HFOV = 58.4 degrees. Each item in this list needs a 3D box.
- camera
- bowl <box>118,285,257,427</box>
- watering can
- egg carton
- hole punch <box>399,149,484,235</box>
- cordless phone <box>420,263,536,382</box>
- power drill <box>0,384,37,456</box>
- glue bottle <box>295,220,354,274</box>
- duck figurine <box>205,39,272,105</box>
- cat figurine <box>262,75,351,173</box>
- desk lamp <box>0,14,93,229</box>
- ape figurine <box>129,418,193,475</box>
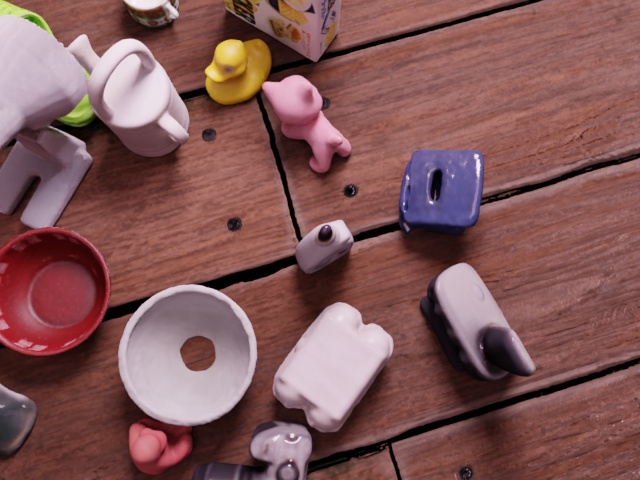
[{"bbox_3d":[-0.083,0.292,0.682,0.137,0.101,0.143,7,81,0],"label":"camera"},{"bbox_3d":[-0.159,0.142,0.718,0.167,0.075,0.167,0,81,-1],"label":"bowl"},{"bbox_3d":[-0.238,-0.182,0.708,0.173,0.194,0.101,17,81,2],"label":"watering can"},{"bbox_3d":[0.016,0.158,0.722,0.107,0.069,0.150,35,82,4],"label":"egg carton"},{"bbox_3d":[0.157,-0.063,0.751,0.101,0.091,0.109,8,81,0],"label":"hole punch"},{"bbox_3d":[0.195,0.096,0.678,0.094,0.185,0.147,-31,83,-6],"label":"cordless phone"},{"bbox_3d":[-0.410,0.210,0.633,0.229,0.208,0.076,24,81,3],"label":"power drill"},{"bbox_3d":[0.006,0.002,0.695,0.078,0.173,0.037,-29,82,-6],"label":"glue bottle"},{"bbox_3d":[-0.113,-0.241,0.776,0.104,0.086,0.077,-42,84,-7],"label":"duck figurine"},{"bbox_3d":[-0.015,-0.161,0.749,0.067,0.118,0.128,-42,84,-7],"label":"cat figurine"},{"bbox_3d":[-0.357,-0.130,0.687,0.118,0.213,0.203,25,81,3],"label":"desk lamp"},{"bbox_3d":[-0.199,0.249,0.691,0.078,0.092,0.076,37,82,5],"label":"ape figurine"}]
